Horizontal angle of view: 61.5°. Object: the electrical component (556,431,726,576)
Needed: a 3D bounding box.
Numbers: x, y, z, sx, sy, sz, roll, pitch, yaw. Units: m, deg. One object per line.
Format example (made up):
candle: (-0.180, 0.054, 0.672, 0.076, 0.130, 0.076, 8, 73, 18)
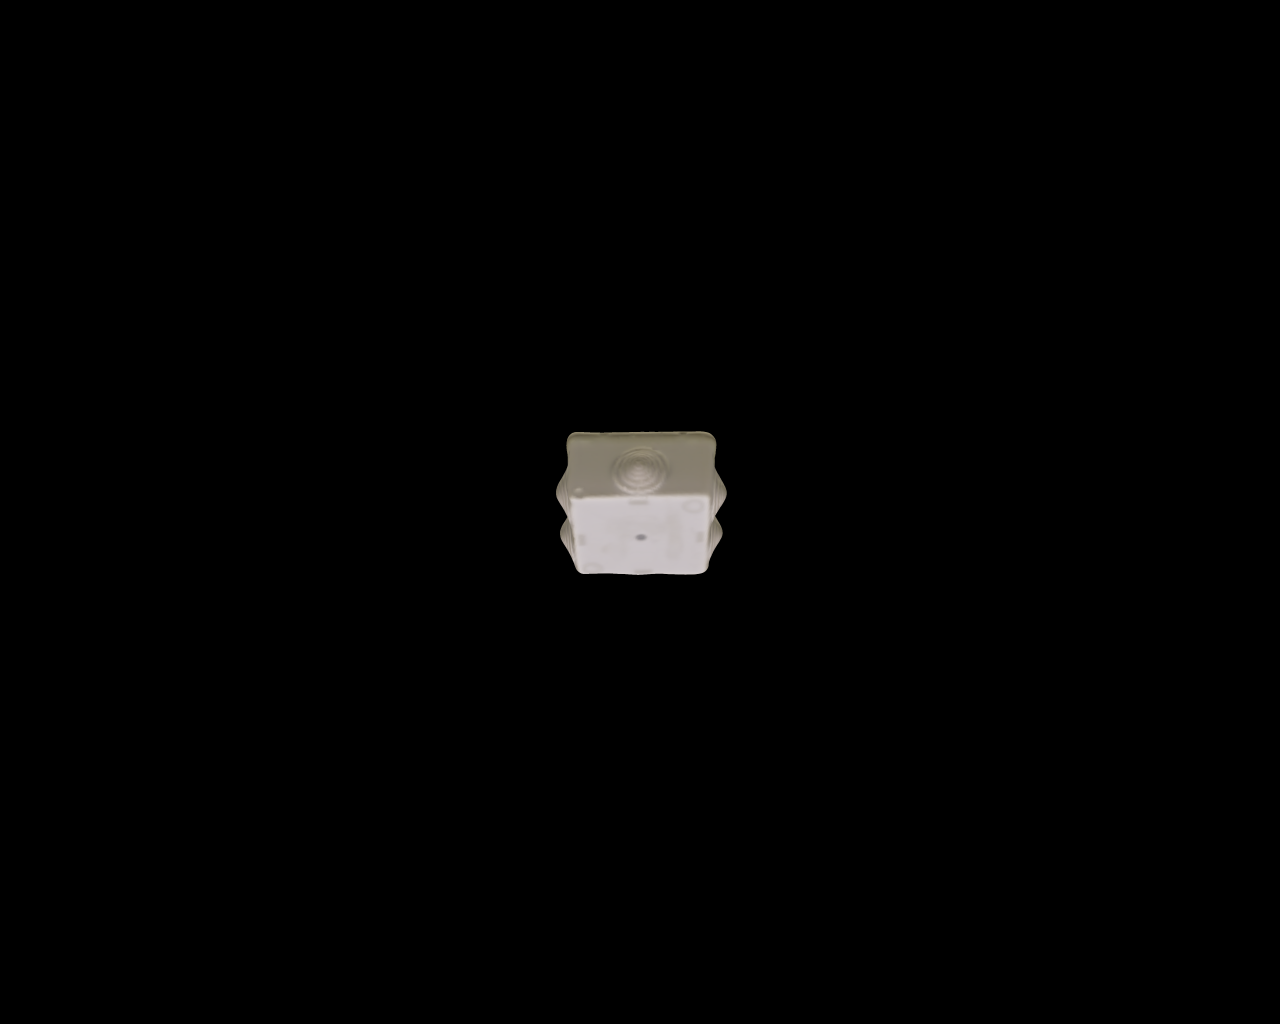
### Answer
electrical component: (0.001, -0.003, 0.650, 0.100, 0.048, 0.099, 0, -37, 0)
